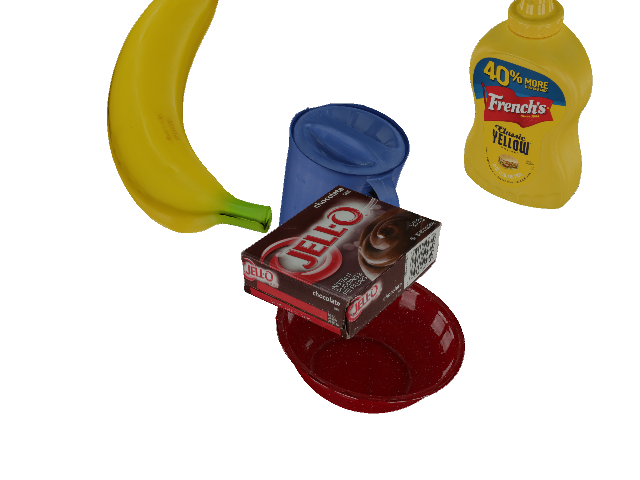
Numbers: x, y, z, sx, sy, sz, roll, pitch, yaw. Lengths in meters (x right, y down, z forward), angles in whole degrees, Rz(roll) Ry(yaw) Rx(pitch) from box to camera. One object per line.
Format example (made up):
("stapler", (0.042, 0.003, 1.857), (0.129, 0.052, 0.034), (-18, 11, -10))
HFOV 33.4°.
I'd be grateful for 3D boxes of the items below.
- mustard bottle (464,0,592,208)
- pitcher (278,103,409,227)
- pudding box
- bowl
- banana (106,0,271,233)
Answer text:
("mustard bottle", (0.164, -0.117, 0.840), (0.096, 0.192, 0.058), (26, 51, 28))
("pitcher", (0.018, -0.021, 1.225), (0.145, 0.243, 0.149), (17, 41, 6))
("pudding box", (0.015, 0.011, 0.727), (0.090, 0.039, 0.113), (23, 38, 30))
("bowl", (0.039, 0.094, 0.914), (0.162, 0.055, 0.162), (6, 39, -5))
("banana", (-0.074, -0.069, 0.539), (0.069, 0.198, 0.037), (-5, -40, -12))
